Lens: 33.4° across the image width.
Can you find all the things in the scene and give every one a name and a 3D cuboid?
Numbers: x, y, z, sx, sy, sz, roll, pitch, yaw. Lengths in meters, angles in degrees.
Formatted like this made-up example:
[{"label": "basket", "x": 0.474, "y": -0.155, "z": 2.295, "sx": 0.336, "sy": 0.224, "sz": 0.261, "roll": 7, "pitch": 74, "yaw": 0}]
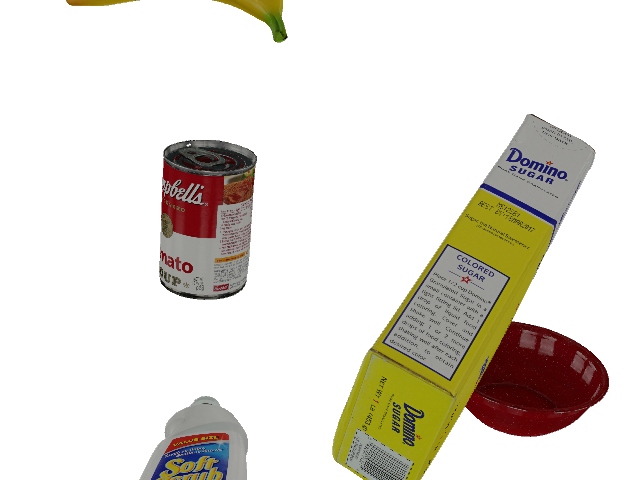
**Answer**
[{"label": "banana", "x": -0.111, "y": -0.207, "z": 0.869, "sx": 0.198, "sy": 0.069, "sz": 0.037, "roll": 11, "pitch": -41, "yaw": 16}, {"label": "sugar box", "x": 0.070, "y": 0.028, "z": 0.499, "sx": 0.048, "sy": 0.093, "sz": 0.176, "roll": 31, "pitch": 51, "yaw": 13}, {"label": "bleach bottle", "x": -0.113, "y": 0.209, "z": 0.894, "sx": 0.102, "sy": 0.068, "sz": 0.251, "roll": -2, "pitch": 24, "yaw": -1}, {"label": "soup can", "x": -0.084, "y": -0.016, "z": 0.790, "sx": 0.068, "sy": 0.102, "sz": 0.068, "roll": 5, "pitch": 24, "yaw": -2}, {"label": "bowl", "x": 0.192, "y": 0.140, "z": 1.031, "sx": 0.162, "sy": 0.055, "sz": 0.162, "roll": 5, "pitch": 26, "yaw": -2}]
